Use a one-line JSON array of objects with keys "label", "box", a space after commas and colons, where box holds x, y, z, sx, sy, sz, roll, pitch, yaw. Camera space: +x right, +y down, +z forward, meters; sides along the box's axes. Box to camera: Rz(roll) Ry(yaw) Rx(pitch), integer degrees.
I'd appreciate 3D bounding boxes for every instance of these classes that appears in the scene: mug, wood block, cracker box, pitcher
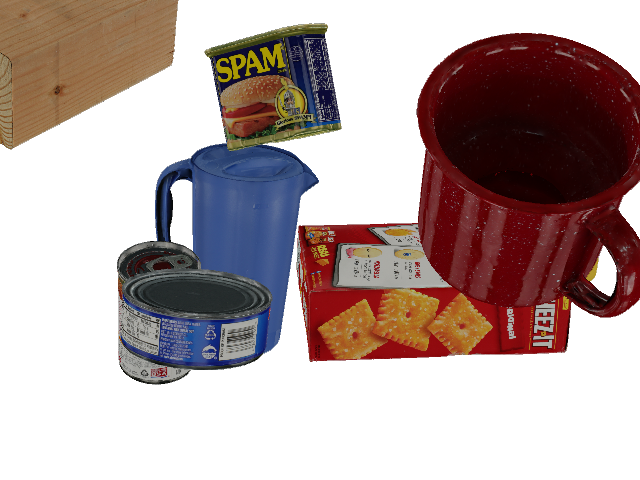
[{"label": "mug", "box": [0.091, -0.017, 0.441, 0.093, 0.117, 0.081, -29, -30, -19]}, {"label": "wood block", "box": [-0.227, -0.174, 0.946, 0.090, 0.091, 0.205, 29, 42, 20]}, {"label": "cracker box", "box": [0.090, 0.041, 0.926, 0.213, 0.072, 0.164, -1, 19, -4]}, {"label": "pitcher", "box": [-0.104, 0.012, 1.275, 0.149, 0.243, 0.144, 21, 27, 31]}]

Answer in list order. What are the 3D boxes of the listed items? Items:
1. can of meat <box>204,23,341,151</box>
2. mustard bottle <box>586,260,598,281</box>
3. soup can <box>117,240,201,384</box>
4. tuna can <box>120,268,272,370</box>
[{"label": "can of meat", "box": [-0.037, -0.121, 0.854, 0.102, 0.084, 0.057, -7, 6, 35]}, {"label": "mustard bottle", "box": [0.156, -0.052, 0.741, 0.058, 0.096, 0.191, -25, -39, -12]}, {"label": "soup can", "box": [-0.135, 0.061, 0.891, 0.068, 0.102, 0.068, 5, 33, -3]}, {"label": "tuna can", "box": [-0.071, 0.044, 0.612, 0.086, 0.034, 0.086, 6, 14, -2]}]
